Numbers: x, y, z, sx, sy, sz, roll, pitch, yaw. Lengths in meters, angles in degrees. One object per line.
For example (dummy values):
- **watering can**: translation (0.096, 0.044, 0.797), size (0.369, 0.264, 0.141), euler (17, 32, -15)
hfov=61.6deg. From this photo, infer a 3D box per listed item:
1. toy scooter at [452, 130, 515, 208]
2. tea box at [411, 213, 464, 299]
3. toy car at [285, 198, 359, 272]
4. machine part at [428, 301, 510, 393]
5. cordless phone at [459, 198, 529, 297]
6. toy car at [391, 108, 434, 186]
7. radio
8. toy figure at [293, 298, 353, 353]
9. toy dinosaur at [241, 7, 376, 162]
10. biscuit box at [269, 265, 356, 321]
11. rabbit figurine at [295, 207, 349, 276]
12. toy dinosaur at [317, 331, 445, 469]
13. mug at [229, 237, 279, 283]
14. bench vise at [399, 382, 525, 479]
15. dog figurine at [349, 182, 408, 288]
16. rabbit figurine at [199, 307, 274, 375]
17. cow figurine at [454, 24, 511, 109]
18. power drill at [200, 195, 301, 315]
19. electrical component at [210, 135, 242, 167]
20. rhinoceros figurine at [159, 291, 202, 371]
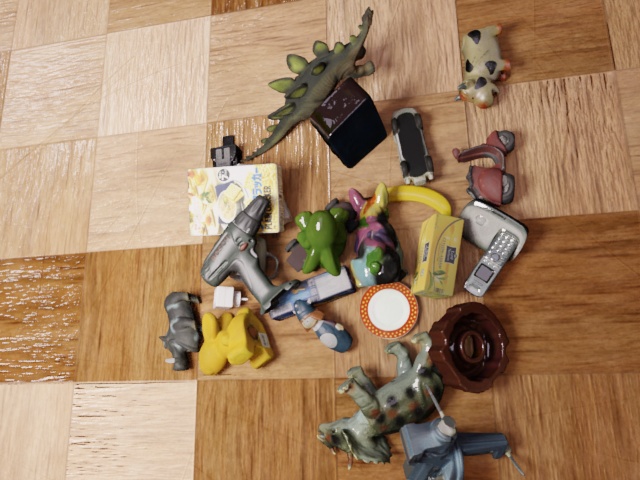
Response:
- **toy scooter**: translation (0.365, -0.160, 1.202), size (0.135, 0.075, 0.184), euler (1, 73, 13)
- **tea box**: translation (0.252, 0.038, 1.159), size (0.068, 0.098, 0.169), euler (13, 76, -4)
- **toy car**: translation (0.006, -0.008, 1.261), size (0.089, 0.053, 0.202), euler (43, 86, 7)
- **machine part**: translation (0.300, 0.215, 1.087), size (0.179, 0.056, 0.179), euler (5, 78, -25)
- **cordless phone**: translation (0.343, 0.019, 1.159), size (0.147, 0.088, 0.184), euler (34, 90, 18)
- **toy car**: translation (0.216, -0.218, 1.259), size (0.074, 0.056, 0.202), euler (-11, 70, 6)
- **radio**: translation (0.069, -0.255, 1.218), size (0.131, 0.229, 0.073), euler (-42, 70, 5)
- **toy figure**: translation (0.003, 0.187, 1.180), size (0.154, 0.058, 0.064), euler (38, 93, -11)
- **toy dinosaur**: translation (-0.026, -0.348, 1.280), size (0.471, 0.198, 0.105), euler (-51, 55, 32)
- **biscuit box**: translation (-0.022, 0.123, 1.229), size (0.203, 0.062, 0.059), euler (-21, 73, 8)
- **rabbit figurine**: translation (-0.002, -0.003, 1.148), size (0.121, 0.170, 0.159), euler (3, 79, 4)
- **toy dinosaur**: translation (0.171, 0.318, 1.110), size (0.405, 0.131, 0.192), euler (-30, 91, -4)
- **mug**: translation (-0.152, 0.047, 1.273), size (0.110, 0.080, 0.107), euler (8, 73, 9)
- **bench vise**: translation (0.266, 0.399, 1.039), size (0.241, 0.223, 0.129), euler (1, 30, -12)
- **dog figurine**: translation (0.117, -0.014, 1.176), size (0.109, 0.191, 0.219), euler (-12, 89, 17)
- **rabbit figurine**: translation (-0.216, 0.237, 1.224), size (0.173, 0.122, 0.162), euler (-37, 67, 22)
- **cow figurine**: translation (0.373, -0.399, 1.255), size (0.127, 0.085, 0.195), euler (-7, 77, 5)
- **power drill**: translation (-0.138, 0.044, 1.179), size (0.207, 0.086, 0.232), euler (45, 95, 3)
- **electrical component**: translation (-0.239, -0.218, 1.377), size (0.075, 0.047, 0.119), euler (-3, 77, 12)
- **rhinoceros figurine**: translation (-0.331, 0.212, 1.275), size (0.112, 0.073, 0.190), euler (-14, 73, 9)
